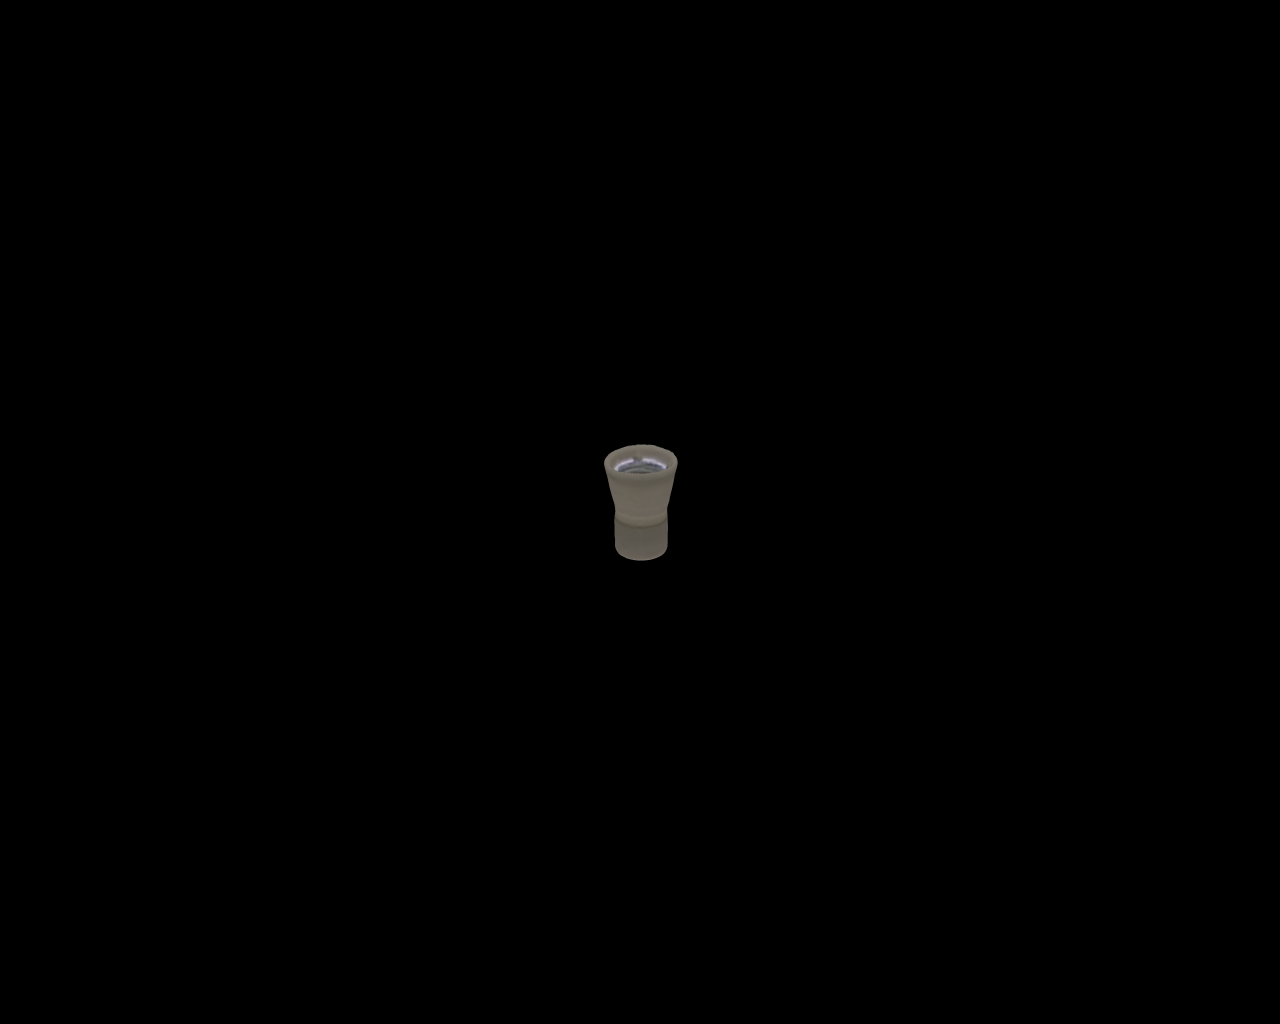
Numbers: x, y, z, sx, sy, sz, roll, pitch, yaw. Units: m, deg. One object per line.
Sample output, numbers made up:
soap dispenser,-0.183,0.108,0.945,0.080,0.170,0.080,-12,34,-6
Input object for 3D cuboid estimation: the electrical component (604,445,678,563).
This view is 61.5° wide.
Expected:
electrical component,0.001,-0.003,0.650,0.044,0.065,0.044,0,26,0
